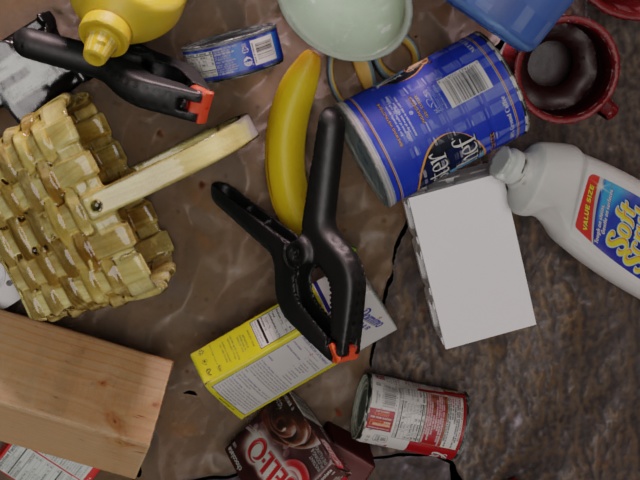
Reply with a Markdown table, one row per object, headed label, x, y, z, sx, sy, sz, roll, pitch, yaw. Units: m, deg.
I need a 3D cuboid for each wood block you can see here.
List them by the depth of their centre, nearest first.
| label | x | y | z | sx | sy | sz | roll | pitch | yaw |
| --- | --- | --- | --- | --- | --- | --- | --- | --- | --- |
| wood block | -0.250 | 0.136 | 0.972 | 0.206 | 0.090 | 0.091 | 18 | 144 | -8 |

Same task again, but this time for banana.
| label | x | y | z | sx | sy | sz | roll | pitch | yaw |
| --- | --- | --- | --- | --- | --- | --- | --- | --- | --- |
| banana | -0.018 | -0.072 | 0.982 | 0.069 | 0.037 | 0.198 | -15 | 106 | -16 |

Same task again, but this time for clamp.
| label | x | y | z | sx | sy | sz | roll | pitch | yaw |
| --- | --- | --- | --- | --- | --- | --- | --- | --- | --- |
| clamp | -0.164 | -0.141 | 0.873 | 0.172 | 0.120 | 0.039 | 33 | 127 | 32 |
| clamp | -0.006 | 0.001 | 0.919 | 0.165 | 0.036 | 0.210 | -38 | 69 | 37 |

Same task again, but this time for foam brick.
| label | x | y | z | sx | sy | sz | roll | pitch | yaw |
| --- | --- | --- | --- | --- | --- | --- | --- | --- | --- |
| foam brick | 0.011 | 0.229 | 1.050 | 0.051 | 0.053 | 0.078 | 29 | 101 | -11 |

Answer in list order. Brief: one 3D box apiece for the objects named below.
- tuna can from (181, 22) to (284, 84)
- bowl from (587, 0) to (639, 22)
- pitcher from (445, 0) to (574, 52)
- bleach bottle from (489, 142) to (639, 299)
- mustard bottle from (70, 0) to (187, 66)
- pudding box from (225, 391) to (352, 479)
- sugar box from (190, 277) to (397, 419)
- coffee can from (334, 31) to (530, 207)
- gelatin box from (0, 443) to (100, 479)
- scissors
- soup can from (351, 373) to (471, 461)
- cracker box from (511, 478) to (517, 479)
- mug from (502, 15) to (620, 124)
| label | x | y | z | sx | sy | sz | roll | pitch | yaw |
| --- | --- | --- | --- | --- | --- | --- | --- | --- | --- |
| tuna can | -0.075 | -0.162 | 0.928 | 0.086 | 0.086 | 0.034 | -15 | 106 | -1 |
| bowl | 0.281 | -0.275 | 0.940 | 0.162 | 0.055 | 0.162 | -1 | 104 | -4 |
| pitcher | 0.199 | -0.270 | 0.836 | 0.145 | 0.149 | 0.243 | 35 | 104 | 2 |
| bleach bottle | 0.255 | -0.014 | 0.970 | 0.250 | 0.068 | 0.102 | 24 | 98 | -24 |
| mustard bottle | -0.151 | -0.217 | 0.866 | 0.096 | 0.058 | 0.191 | 21 | 58 | -9 |
| pudding box | -0.032 | 0.210 | 1.011 | 0.090 | 0.114 | 0.039 | -46 | 129 | 7 |
| sugar box | -0.023 | 0.094 | 0.996 | 0.176 | 0.048 | 0.093 | -32 | 146 | 2 |
| coffee can | 0.097 | -0.106 | 0.939 | 0.140 | 0.103 | 0.103 | -28 | 104 | -3 |
| gelatin box | -0.260 | 0.210 | 1.037 | 0.089 | 0.030 | 0.073 | 37 | 100 | -11 |
| scissors | 0.034 | -0.214 | 0.959 | 0.096 | 0.016 | 0.202 | -11 | 105 | -3 |
| soup can | 0.087 | 0.171 | 1.032 | 0.102 | 0.068 | 0.068 | 12 | 103 | -7 |
| cracker box | 0.140 | 0.363 | 1.083 | 0.214 | 0.072 | 0.164 | -25 | 104 | 3 |
| mug | 0.219 | -0.148 | 0.954 | 0.117 | 0.081 | 0.093 | 34 | 99 | -11 |
